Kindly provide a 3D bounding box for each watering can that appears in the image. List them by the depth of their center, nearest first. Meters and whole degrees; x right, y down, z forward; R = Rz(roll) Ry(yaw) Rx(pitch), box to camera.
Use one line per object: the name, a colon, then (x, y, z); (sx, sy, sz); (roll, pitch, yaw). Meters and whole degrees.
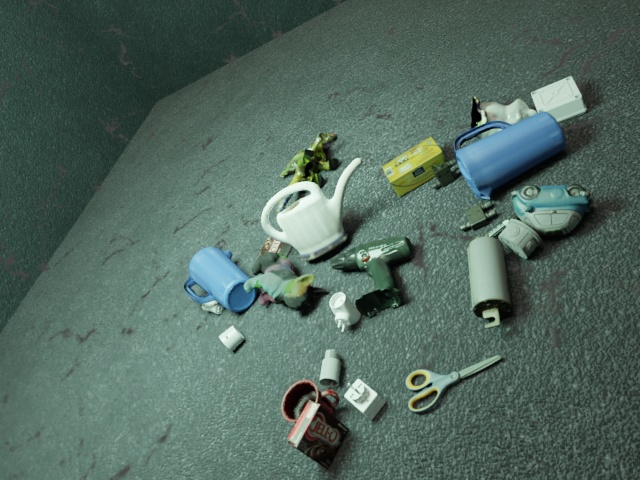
watering can: (0.004, -0.072, 1.439); (0.345, 0.222, 0.106); (-26, 19, 18)

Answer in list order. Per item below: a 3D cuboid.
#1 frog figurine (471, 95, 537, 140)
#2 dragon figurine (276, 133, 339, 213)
frog figurine: (0.500, -0.330, 1.410); (0.159, 0.120, 0.140); (1, 30, -6)
dragon figurine: (-0.066, -0.249, 1.825); (0.415, 0.121, 0.242); (-49, 19, -18)
